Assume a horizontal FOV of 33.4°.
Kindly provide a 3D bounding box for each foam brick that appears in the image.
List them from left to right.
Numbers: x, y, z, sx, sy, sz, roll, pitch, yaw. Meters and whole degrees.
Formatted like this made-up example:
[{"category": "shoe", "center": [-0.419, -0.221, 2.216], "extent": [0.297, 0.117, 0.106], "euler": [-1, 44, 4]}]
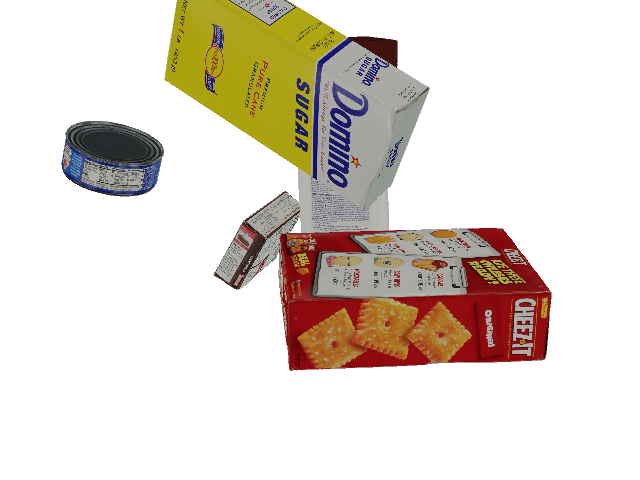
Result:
[{"category": "foam brick", "center": [0.021, -0.146, 0.913], "extent": [0.078, 0.051, 0.053], "euler": [-8, 17, -28]}]

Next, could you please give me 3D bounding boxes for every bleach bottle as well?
[{"category": "bleach bottle", "center": [0.027, -0.087, 1.113], "extent": [0.102, 0.251, 0.068], "euler": [1, 30, 2]}]

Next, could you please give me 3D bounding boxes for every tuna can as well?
[{"category": "tuna can", "center": [-0.182, -0.072, 0.936], "extent": [0.086, 0.034, 0.086], "euler": [13, 26, -7]}]

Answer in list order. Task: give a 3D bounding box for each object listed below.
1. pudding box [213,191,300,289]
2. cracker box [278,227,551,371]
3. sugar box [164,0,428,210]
[{"category": "pudding box", "center": [-0.072, -0.001, 1.287], "extent": [0.039, 0.090, 0.113], "euler": [35, 32, 7]}, {"category": "cracker box", "center": [0.073, 0.048, 0.930], "extent": [0.213, 0.072, 0.164], "euler": [-1, 20, -4]}, {"category": "sugar box", "center": [-0.021, -0.105, 0.718], "extent": [0.176, 0.093, 0.048], "euler": [35, 49, 16]}]
